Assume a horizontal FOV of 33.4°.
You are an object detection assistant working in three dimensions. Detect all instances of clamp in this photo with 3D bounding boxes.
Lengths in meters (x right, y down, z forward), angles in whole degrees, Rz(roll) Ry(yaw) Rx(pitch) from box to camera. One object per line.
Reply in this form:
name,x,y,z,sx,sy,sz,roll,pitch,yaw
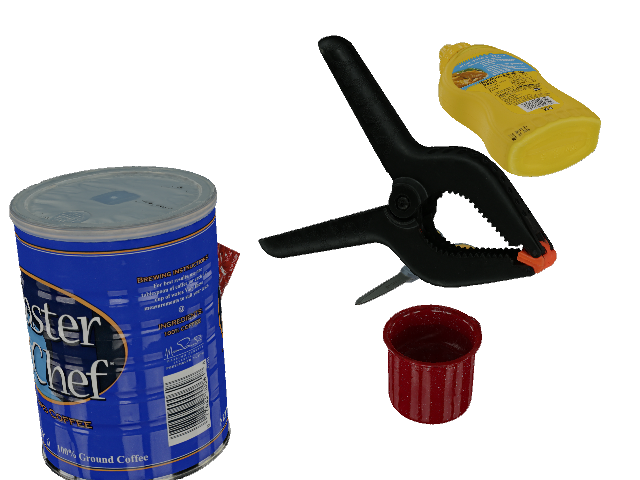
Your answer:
clamp,0.060,-0.038,0.712,0.210,0.165,0.036,20,20,26

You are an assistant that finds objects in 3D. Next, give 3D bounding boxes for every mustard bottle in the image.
mustard bottle,0.164,-0.132,0.982,0.096,0.058,0.192,-18,42,-17

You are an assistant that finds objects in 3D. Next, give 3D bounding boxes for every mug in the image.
mug,0.114,0.116,1.033,0.093,0.081,0.117,26,43,36

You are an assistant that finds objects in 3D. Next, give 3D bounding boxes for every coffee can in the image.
coffee can,-0.101,0.042,0.558,0.103,0.140,0.103,-2,20,0

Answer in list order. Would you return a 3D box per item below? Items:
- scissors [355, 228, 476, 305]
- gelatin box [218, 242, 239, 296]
scissors,0.094,0.024,1.205,0.201,0.016,0.096,-12,41,-34
gelatin box,-0.128,0.038,1.040,0.073,0.089,0.030,27,-8,-38
